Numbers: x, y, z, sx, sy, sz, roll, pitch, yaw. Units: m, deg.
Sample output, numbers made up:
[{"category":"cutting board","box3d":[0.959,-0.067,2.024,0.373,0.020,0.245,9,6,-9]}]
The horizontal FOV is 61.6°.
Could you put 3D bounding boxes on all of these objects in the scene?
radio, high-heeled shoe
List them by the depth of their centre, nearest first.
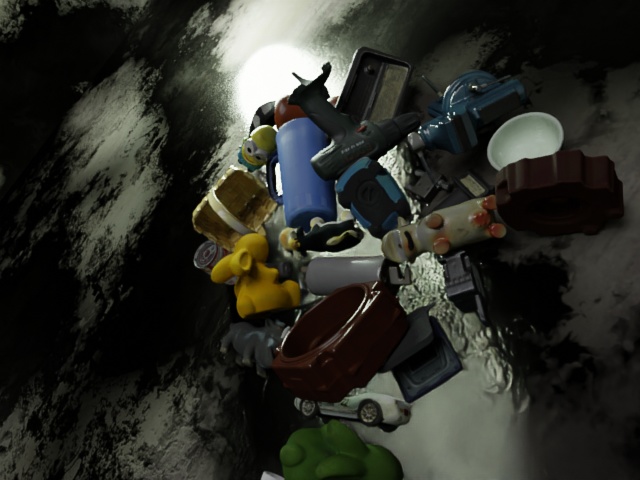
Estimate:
[{"category":"radio","box3d":[0.104,-0.292,1.148,0.073,0.131,0.229,119,172,-70]},{"category":"high-heeled shoe","box3d":[-0.078,-0.315,1.384,0.145,0.086,0.248,48,117,16]}]

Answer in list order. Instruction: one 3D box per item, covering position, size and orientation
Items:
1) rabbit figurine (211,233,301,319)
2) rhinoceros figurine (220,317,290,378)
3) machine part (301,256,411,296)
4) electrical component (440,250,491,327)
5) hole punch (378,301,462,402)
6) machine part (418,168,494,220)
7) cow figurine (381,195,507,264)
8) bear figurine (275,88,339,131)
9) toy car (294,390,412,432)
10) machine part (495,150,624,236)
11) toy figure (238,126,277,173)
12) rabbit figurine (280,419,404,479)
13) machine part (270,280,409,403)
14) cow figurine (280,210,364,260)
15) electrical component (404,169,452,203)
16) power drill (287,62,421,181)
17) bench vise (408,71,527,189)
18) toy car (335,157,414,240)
[{"category":"rabbit figurine","box3d":[-0.138,0.069,1.077,0.122,0.162,0.173,-20,72,38]},{"category":"rhinoceros figurine","box3d":[-0.109,0.205,1.053,0.191,0.073,0.112,2,54,42]},{"category":"machine part","box3d":[0.060,0.068,0.993,0.243,0.079,0.079,-1,62,38]},{"category":"electrical component","box3d":[0.232,0.084,0.845,0.048,0.074,0.119,-22,54,26]},{"category":"hole punch","box3d":[0.152,0.178,0.853,0.142,0.092,0.116,-40,15,16]},{"category":"machine part","box3d":[0.240,-0.064,0.961,0.139,0.039,0.084,-42,53,7]},{"category":"cow figurine","box3d":[0.195,-0.015,0.895,0.195,0.127,0.085,-18,90,1]},{"category":"bear figurine","box3d":[-0.005,-0.295,1.267,0.196,0.132,0.120,-1,92,3]},{"category":"toy car","box3d":[0.049,0.272,0.871,0.202,0.073,0.056,-7,63,36]},{"category":"machine part","box3d":[0.344,-0.062,0.780,0.179,0.179,0.056,-8,61,36]},{"category":"toy figure","box3d":[-0.154,-0.222,1.316,0.180,0.082,0.089,161,125,-72]},{"category":"rabbit figurine","box3d":[0.037,0.328,0.809,0.170,0.158,0.121,-4,50,21]},{"category":"machine part","box3d":[0.028,0.160,0.876,0.201,0.087,0.201,-44,13,-31]},{"category":"cow figurine","box3d":[-0.003,-0.001,1.044,0.167,0.068,0.098,-13,17,12]},{"category":"electrical component","box3d":[0.205,-0.102,1.023,0.063,0.021,0.094,-53,42,-1]},{"category":"power drill","box3d":[0.053,-0.240,1.049,0.232,0.207,0.086,-38,6,-4]},{"category":"bench vise","box3d":[0.251,-0.232,0.998,0.223,0.128,0.241,-38,23,8]},{"category":"toy car","box3d":[0.114,-0.074,1.019,0.109,0.103,0.162,-46,70,18]}]
